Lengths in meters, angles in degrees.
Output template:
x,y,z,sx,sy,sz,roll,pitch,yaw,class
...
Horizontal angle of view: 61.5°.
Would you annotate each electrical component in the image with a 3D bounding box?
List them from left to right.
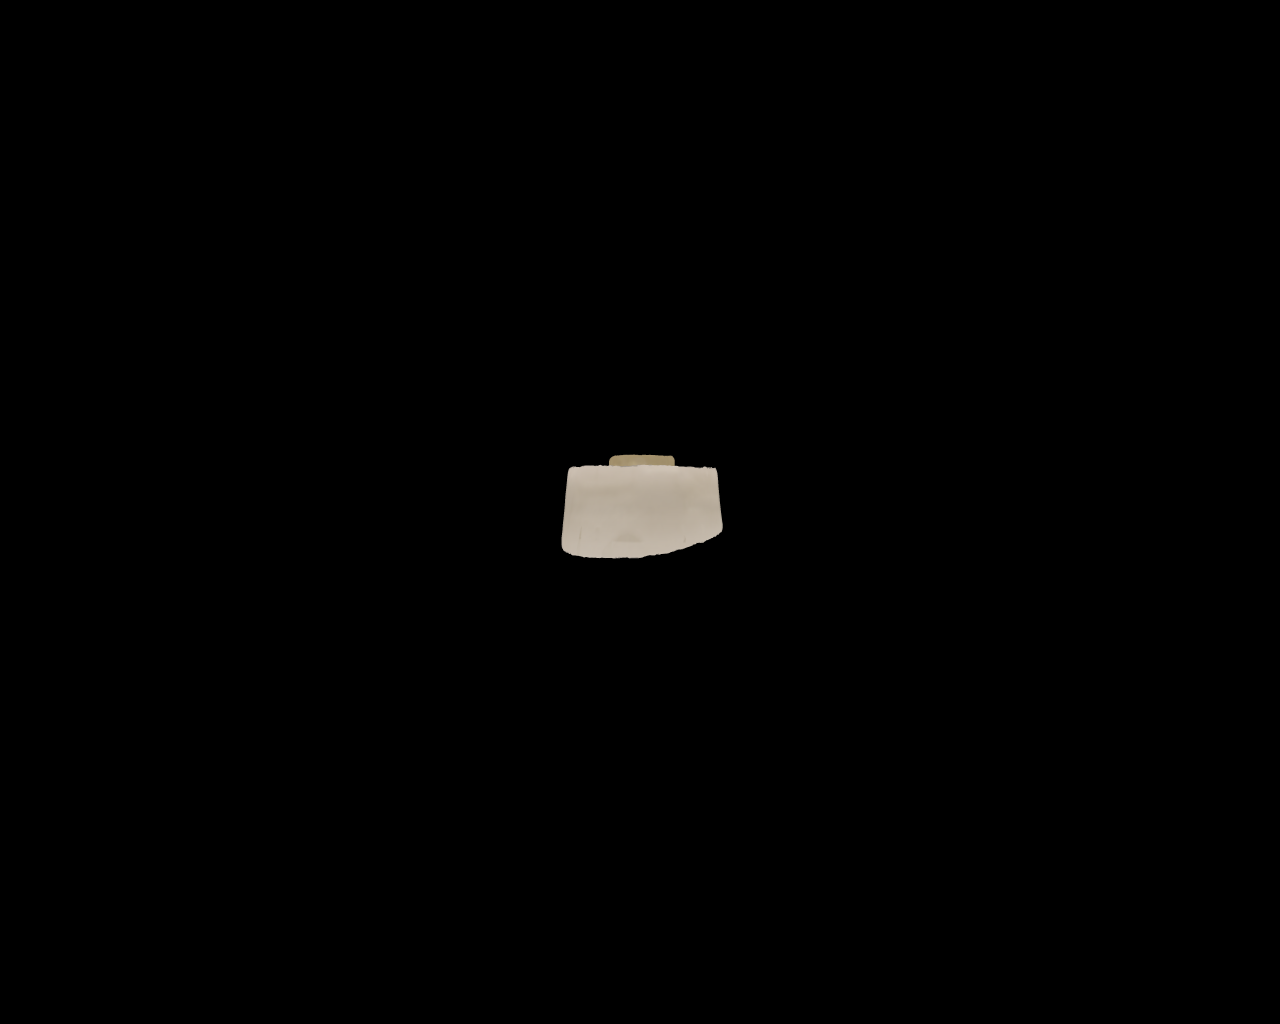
x,y,z,sx,sy,sz,roll,pitch,yaw,class
0.001,-0.003,0.650,0.099,0.064,0.099,0,0,0,electrical component
